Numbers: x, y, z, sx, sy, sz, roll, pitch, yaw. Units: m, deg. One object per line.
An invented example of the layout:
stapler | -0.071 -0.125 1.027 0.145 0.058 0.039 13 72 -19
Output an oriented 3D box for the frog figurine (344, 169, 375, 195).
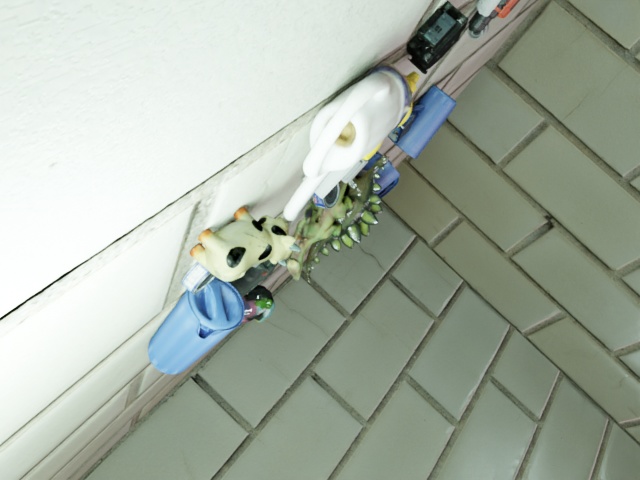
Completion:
frog figurine | 0.136 -0.164 1.748 0.124 0.137 0.158 32 3 34

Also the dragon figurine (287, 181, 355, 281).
dragon figurine | 0.004 -0.074 1.471 0.122 0.405 0.245 26 15 9

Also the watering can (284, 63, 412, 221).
watering can | 0.041 -0.173 0.896 0.228 0.104 0.341 -44 -5 -34
